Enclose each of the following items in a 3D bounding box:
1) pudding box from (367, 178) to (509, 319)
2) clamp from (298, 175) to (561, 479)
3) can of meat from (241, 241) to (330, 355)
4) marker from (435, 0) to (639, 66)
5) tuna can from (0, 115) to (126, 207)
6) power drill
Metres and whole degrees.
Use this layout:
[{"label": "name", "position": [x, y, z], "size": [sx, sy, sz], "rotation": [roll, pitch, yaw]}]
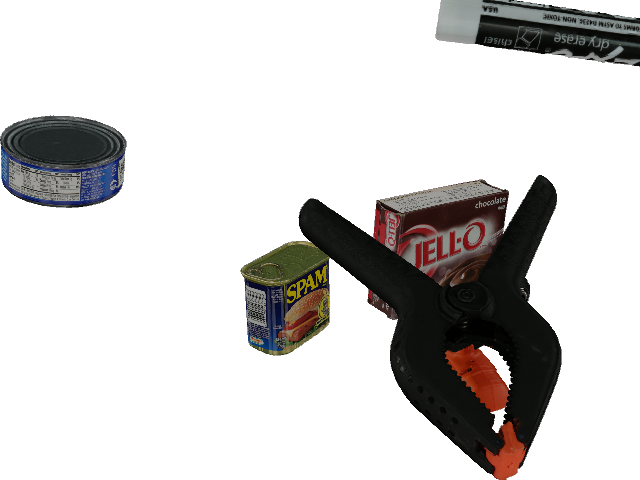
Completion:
[{"label": "pudding box", "position": [0.093, 0.005, 0.845], "size": [0.113, 0.090, 0.039], "rotation": [-14, 31, -34]}, {"label": "clamp", "position": [0.071, 0.040, 0.616], "size": [0.164, 0.210, 0.036], "rotation": [-2, -43, -1]}, {"label": "can of meat", "position": [-0.032, 0.058, 1.085], "size": [0.058, 0.084, 0.101], "rotation": [15, 27, 33]}, {"label": "marker", "position": [0.104, -0.076, 0.399], "size": [0.121, 0.020, 0.020], "rotation": [9, 1, 5]}, {"label": "tuna can", "position": [-0.180, -0.056, 0.748], "size": [0.086, 0.034, 0.086], "rotation": [6, 28, -4]}, {"label": "power drill", "position": [0.167, 0.084, 1.125], "size": [0.057, 0.188, 0.184], "rotation": [-9, 24, -14]}]
